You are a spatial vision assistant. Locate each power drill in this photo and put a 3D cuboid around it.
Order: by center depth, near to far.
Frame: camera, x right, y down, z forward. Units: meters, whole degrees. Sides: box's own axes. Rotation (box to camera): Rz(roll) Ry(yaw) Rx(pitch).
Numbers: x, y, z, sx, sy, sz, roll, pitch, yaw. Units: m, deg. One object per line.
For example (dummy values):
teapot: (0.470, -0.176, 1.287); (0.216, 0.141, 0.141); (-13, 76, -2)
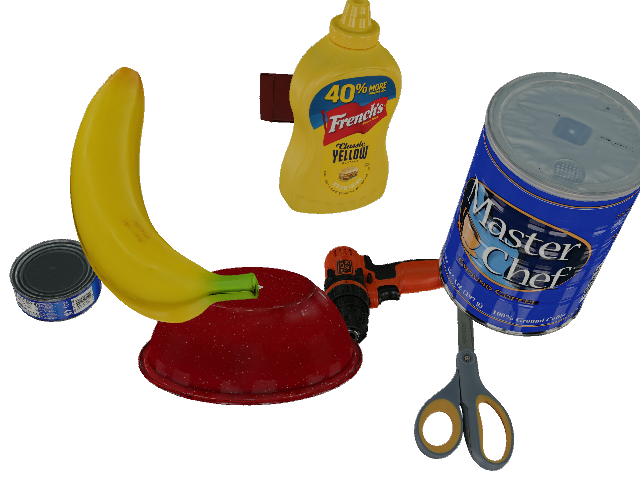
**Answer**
power drill: (0.096, 0.059, 1.220); (0.187, 0.057, 0.184); (-2, 28, -1)

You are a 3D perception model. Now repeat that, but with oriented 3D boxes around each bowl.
bowl: (-0.049, 0.059, 0.760); (0.162, 0.055, 0.162); (1, 17, 0)

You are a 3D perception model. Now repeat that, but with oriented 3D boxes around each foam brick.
foam brick: (-0.023, -0.154, 1.160); (0.078, 0.051, 0.053); (0, 11, -18)

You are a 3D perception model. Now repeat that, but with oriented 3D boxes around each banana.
banana: (-0.097, -0.020, 0.562); (0.069, 0.198, 0.037); (-24, -40, -11)

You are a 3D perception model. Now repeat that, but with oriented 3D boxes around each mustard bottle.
mustard bottle: (0.020, -0.115, 0.905); (0.096, 0.192, 0.058); (-9, 40, -20)

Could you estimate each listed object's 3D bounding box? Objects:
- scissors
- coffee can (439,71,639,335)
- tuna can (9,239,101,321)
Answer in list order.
scissors: (0.118, 0.120, 0.979); (0.096, 0.202, 0.016); (-9, -35, -9)
coffee can: (0.139, -0.021, 0.677); (0.102, 0.103, 0.140); (0, -40, -9)
tuna can: (-0.260, 0.040, 1.054); (0.086, 0.034, 0.086); (0, 43, 0)
